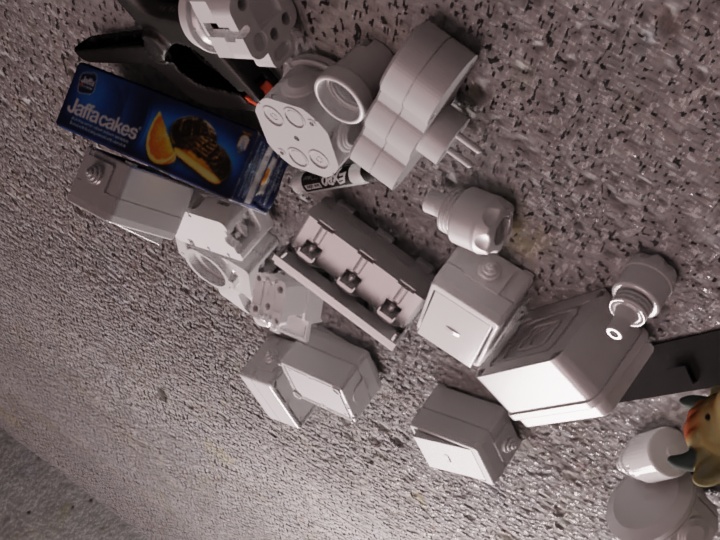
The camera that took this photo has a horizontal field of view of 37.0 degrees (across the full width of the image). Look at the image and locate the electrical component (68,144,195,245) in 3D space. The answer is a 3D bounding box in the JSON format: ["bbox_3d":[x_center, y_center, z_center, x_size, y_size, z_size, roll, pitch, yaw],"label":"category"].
[{"bbox_3d":[-0.203,-0.064,0.928,0.062,0.061,0.096,25,-175,36],"label":"electrical component"}]

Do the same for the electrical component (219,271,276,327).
[{"bbox_3d":[-0.095,0.031,1.084,0.077,0.043,0.079,22,149,30],"label":"electrical component"}]

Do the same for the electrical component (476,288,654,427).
[{"bbox_3d":[0.150,0.067,0.793,0.057,0.078,0.113,47,153,-9],"label":"electrical component"}]

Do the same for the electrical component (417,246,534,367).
[{"bbox_3d":[0.086,0.024,0.824,0.062,0.061,0.096,33,153,11],"label":"electrical component"}]

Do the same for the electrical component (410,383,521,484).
[{"bbox_3d":[0.103,0.159,1.016,0.096,0.061,0.061,15,145,39],"label":"electrical component"}]

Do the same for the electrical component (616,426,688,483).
[{"bbox_3d":[0.231,0.150,0.863,0.040,0.040,0.078,40,154,-2],"label":"electrical component"}]

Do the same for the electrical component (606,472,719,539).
[{"bbox_3d":[0.247,0.199,0.878,0.051,0.080,0.080,44,154,-23],"label":"electrical component"}]

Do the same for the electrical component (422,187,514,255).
[{"bbox_3d":[0.074,-0.039,0.761,0.062,0.043,0.043,25,151,28],"label":"electrical component"}]

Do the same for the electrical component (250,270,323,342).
[{"bbox_3d":[-0.067,0.024,1.001,0.042,0.064,0.081,18,105,34],"label":"electrical component"}]

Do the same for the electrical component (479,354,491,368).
[{"bbox_3d":[0.124,0.084,0.892,0.048,0.048,0.062,50,158,-22],"label":"electrical component"}]

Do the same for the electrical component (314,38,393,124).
[{"bbox_3d":[-0.002,-0.126,0.714,0.040,0.046,0.040,30,152,18],"label":"electrical component"}]

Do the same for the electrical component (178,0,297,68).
[{"bbox_3d":[-0.086,-0.176,0.731,0.057,0.058,0.078,12,142,38],"label":"electrical component"}]

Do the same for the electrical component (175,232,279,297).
[{"bbox_3d":[-0.130,-0.020,1.035,0.089,0.055,0.050,30,152,17],"label":"electrical component"}]

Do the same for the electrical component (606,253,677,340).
[{"bbox_3d":[0.179,0.019,0.698,0.035,0.061,0.035,30,152,17],"label":"electrical component"}]

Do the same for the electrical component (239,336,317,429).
[{"bbox_3d":[-0.088,0.119,1.193,0.061,0.061,0.096,13,144,41],"label":"electrical component"}]

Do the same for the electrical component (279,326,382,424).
[{"bbox_3d":[-0.033,0.101,1.096,0.096,0.061,0.061,20,148,33],"label":"electrical component"}]

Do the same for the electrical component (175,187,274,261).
[{"bbox_3d":[-0.129,-0.053,0.980,0.089,0.055,0.050,17,146,36],"label":"electrical component"}]

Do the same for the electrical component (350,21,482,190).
[{"bbox_3d":[0.046,-0.094,0.698,0.074,0.052,0.138,37,153,4],"label":"electrical component"}]

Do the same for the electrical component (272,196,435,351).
[{"bbox_3d":[0.000,0.000,0.885,0.121,0.078,0.063,37,125,4],"label":"electrical component"}]

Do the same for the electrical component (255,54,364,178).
[{"bbox_3d":[-0.031,-0.110,0.772,0.080,0.051,0.080,30,152,18],"label":"electrical component"}]
